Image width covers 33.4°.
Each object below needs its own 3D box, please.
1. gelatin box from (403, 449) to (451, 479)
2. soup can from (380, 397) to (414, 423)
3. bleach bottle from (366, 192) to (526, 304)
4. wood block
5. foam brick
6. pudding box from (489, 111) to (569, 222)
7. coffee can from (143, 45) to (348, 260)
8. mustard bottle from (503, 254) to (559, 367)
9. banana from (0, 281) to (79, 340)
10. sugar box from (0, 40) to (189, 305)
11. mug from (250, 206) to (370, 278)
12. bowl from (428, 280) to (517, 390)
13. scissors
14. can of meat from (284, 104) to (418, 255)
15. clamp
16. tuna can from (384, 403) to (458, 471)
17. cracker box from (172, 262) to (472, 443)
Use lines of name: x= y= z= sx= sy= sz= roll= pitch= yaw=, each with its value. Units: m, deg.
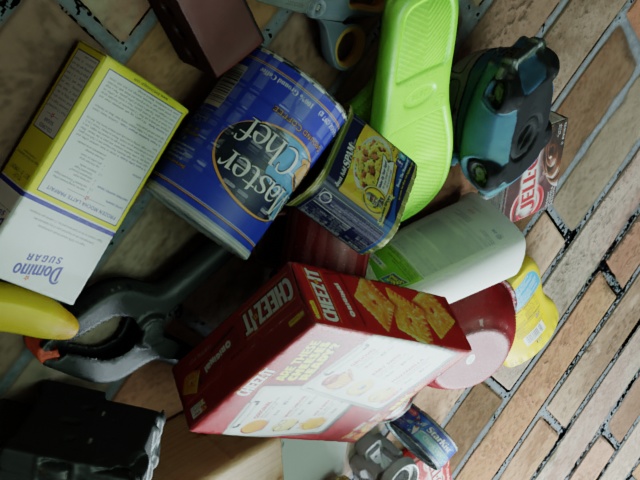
gelatin box: x=0.125 y=0.283 z=1.298 sx=0.073 sy=0.030 sz=0.089 roll=-32 pitch=133 yaw=-28
soup can: x=0.051 y=0.137 z=1.108 sx=0.068 sy=0.069 sz=0.102 roll=-48 pitch=138 yaw=-13
bleach bottle: x=0.082 y=0.032 z=1.067 sx=0.250 sy=0.103 sz=0.068 roll=-20 pitch=136 yaw=-28
wood block: x=-0.140 y=0.232 z=0.957 sx=0.205 sy=0.091 sz=0.090 roll=-25 pitch=129 yaw=-33
foam brick: x=-0.088 y=-0.170 z=0.797 sx=0.051 sy=0.053 sz=0.078 roll=-44 pitch=136 yaw=-17
pudding box: x=0.224 y=-0.079 z=1.173 sx=0.089 sy=0.039 sz=0.113 roll=-23 pitch=128 yaw=-34
coffee can: x=-0.060 y=-0.070 z=0.846 sx=0.140 sy=0.103 sz=0.102 roll=-54 pitch=139 yaw=-6
mustard bottle: x=0.216 y=0.065 z=1.237 sx=0.096 sy=0.058 sz=0.191 roll=-43 pitch=138 yaw=-8
banana: x=-0.267 y=0.062 z=0.761 sx=0.197 sy=0.037 sz=0.069 roll=-16 pitch=112 yaw=-36
sugar box: x=-0.180 y=-0.047 z=0.785 sx=0.093 sy=0.048 sz=0.176 roll=31 pitch=94 yaw=-49
mug: x=-0.006 y=0.001 z=0.964 sx=0.117 sy=0.093 sz=0.081 roll=6 pitch=107 yaw=-10
bowl: x=0.154 y=0.112 z=1.164 sx=0.162 sy=0.055 sz=0.162 roll=-14 pitch=134 yaw=-15
scissors: x=-0.005 y=-0.175 z=0.876 sx=0.201 sy=0.016 sz=0.096 roll=-26 pitch=138 yaw=-48
can of meat: x=0.029 y=-0.049 z=0.898 sx=0.084 sy=0.058 sz=0.102 roll=36 pitch=53 yaw=-18
clamp: x=-0.141 y=0.060 z=0.891 sx=0.209 sy=0.036 sz=0.165 roll=-3 pitch=116 yaw=-41
tuna can: x=0.113 y=0.221 z=1.207 sx=0.033 sy=0.086 sz=0.086 roll=-46 pitch=138 yaw=-12
cracker box: x=0.004 y=0.104 z=0.934 sx=0.213 sy=0.072 sz=0.164 roll=15 pitch=131 yaw=-46
